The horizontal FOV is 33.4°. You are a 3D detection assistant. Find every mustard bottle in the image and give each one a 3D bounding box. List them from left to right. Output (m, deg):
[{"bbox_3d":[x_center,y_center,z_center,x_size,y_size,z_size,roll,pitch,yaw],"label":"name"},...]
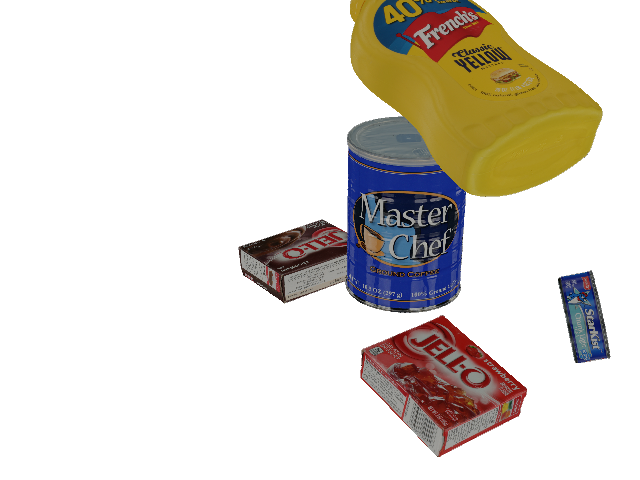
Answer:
[{"bbox_3d":[0.074,-0.108,0.646,0.096,0.058,0.192,-21,51,-24],"label":"mustard bottle"}]

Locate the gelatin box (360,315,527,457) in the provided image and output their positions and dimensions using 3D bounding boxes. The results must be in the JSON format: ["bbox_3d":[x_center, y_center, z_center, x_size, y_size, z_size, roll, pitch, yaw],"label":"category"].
[{"bbox_3d":[0.081,0.095,0.718,0.073,0.030,0.089,-19,44,-30],"label":"gelatin box"}]

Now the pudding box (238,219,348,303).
[{"bbox_3d":[-0.017,0.020,1.133,0.113,0.039,0.090,-21,28,-28],"label":"pudding box"}]

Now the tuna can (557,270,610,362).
[{"bbox_3d":[0.252,0.073,1.021,0.034,0.086,0.086,-12,-3,12],"label":"tuna can"}]

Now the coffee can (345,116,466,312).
[{"bbox_3d":[0.073,-0.024,0.915,0.103,0.140,0.103,0,26,0],"label":"coffee can"}]
